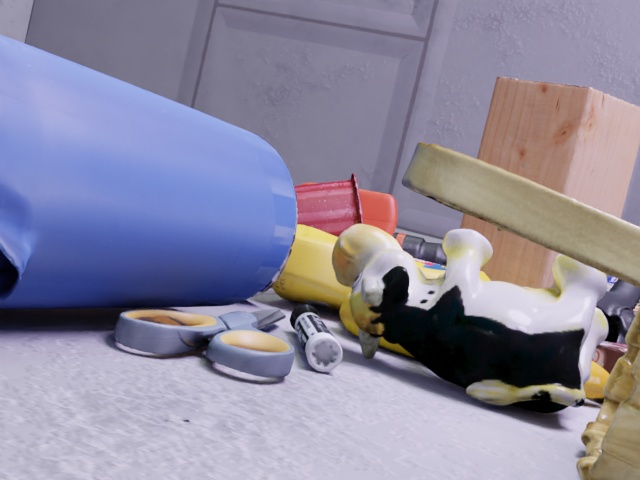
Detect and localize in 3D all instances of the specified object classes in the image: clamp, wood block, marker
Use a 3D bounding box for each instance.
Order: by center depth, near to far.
[{"bbox_3d":[-0.004,0.055,0.619,0.020,0.020,0.121,13,4,-7],"label":"marker"},{"bbox_3d":[0.223,0.075,0.777,0.171,0.039,0.120,-11,59,-39],"label":"clamp"},{"bbox_3d":[0.172,-0.014,0.835,0.090,0.206,0.090,9,6,-45],"label":"wood block"}]

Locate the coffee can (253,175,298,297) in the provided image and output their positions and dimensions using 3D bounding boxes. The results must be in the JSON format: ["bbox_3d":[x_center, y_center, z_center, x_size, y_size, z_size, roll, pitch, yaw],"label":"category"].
[{"bbox_3d":[-0.101,-0.019,0.736,0.140,0.103,0.103,11,4,-36],"label":"coffee can"}]

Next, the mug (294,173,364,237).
[{"bbox_3d":[-0.006,0.001,0.907,0.081,0.093,0.117,-6,-35,-2],"label":"mug"}]

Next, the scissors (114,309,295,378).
[{"bbox_3d":[-0.032,0.052,0.581,0.096,0.016,0.201,15,4,27],"label":"scissors"}]

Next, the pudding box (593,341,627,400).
[{"bbox_3d":[0.226,0.095,0.681,0.089,0.039,0.114,12,4,-26],"label":"pudding box"}]

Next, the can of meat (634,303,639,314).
[{"bbox_3d":[0.277,0.085,0.891,0.102,0.057,0.084,12,7,-19],"label":"can of meat"}]

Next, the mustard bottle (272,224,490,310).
[{"bbox_3d":[0.064,0.039,0.789,0.192,0.058,0.096,15,-8,15],"label":"mustard bottle"}]

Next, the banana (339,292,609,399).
[{"bbox_3d":[0.087,0.062,0.687,0.198,0.037,0.069,15,5,30],"label":"banana"}]

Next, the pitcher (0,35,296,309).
[{"bbox_3d":[-0.127,-0.032,0.552,0.145,0.149,0.242,-7,-10,33],"label":"pitcher"}]

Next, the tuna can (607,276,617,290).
[{"bbox_3d":[0.288,0.067,0.964,0.086,0.086,0.034,11,2,-29],"label":"tuna can"}]

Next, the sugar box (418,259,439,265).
[{"bbox_3d":[0.124,0.049,0.958,0.176,0.048,0.093,15,0,-18],"label":"sugar box"}]

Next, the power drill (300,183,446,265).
[{"bbox_3d":[0.055,0.002,1.063,0.184,0.057,0.187,7,-14,16],"label":"power drill"}]
